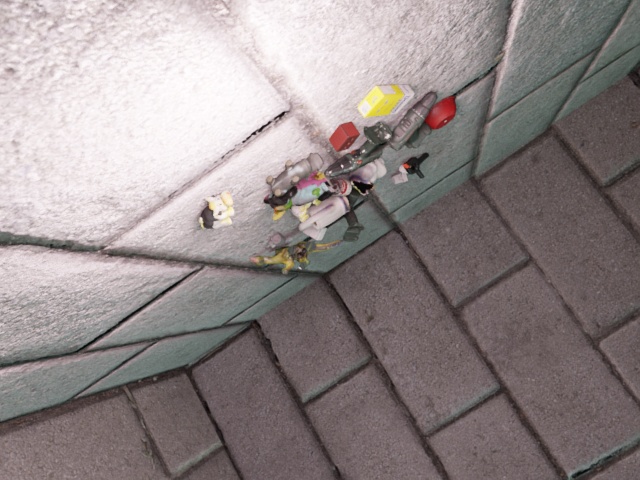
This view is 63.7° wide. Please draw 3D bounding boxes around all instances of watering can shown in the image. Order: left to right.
[{"bbox_3d":[0.006,-0.107,2.126,0.225,0.104,0.346,-31,-179,-9],"label":"watering can"}]

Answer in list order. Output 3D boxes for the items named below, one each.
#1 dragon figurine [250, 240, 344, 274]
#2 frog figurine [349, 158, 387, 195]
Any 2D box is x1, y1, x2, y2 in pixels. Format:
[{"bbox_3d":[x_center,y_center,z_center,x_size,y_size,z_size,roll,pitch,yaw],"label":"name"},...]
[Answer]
[{"bbox_3d":[-0.118,0.049,2.345,0.413,0.121,0.244,-16,-163,-26],"label":"dragon figurine"},{"bbox_3d":[0.189,-0.266,1.982,0.162,0.123,0.134,-61,167,-23],"label":"frog figurine"}]
